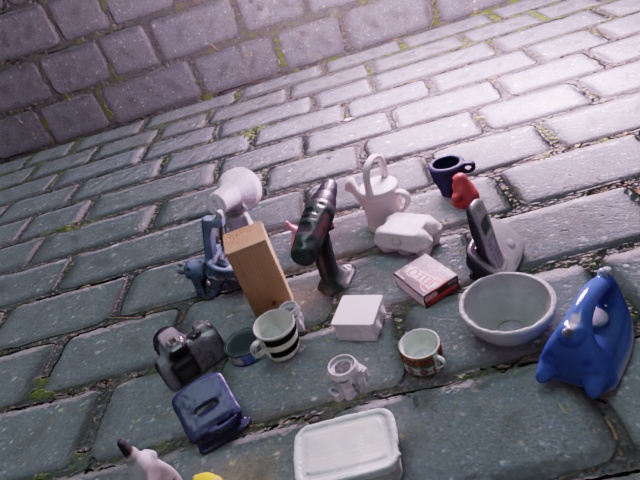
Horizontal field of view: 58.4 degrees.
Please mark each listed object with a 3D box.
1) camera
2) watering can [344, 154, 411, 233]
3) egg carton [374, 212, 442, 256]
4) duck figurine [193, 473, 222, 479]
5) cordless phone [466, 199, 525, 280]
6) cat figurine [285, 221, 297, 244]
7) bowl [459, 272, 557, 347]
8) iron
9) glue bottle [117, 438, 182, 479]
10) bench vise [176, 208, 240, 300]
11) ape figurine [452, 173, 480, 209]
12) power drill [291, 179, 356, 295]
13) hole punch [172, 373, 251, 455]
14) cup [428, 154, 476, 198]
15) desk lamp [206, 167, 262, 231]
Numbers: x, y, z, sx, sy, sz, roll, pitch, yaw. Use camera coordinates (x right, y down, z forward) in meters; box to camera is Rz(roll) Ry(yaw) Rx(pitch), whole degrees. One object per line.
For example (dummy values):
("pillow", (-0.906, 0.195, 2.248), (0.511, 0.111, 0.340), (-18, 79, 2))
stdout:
("camera", (-0.291, 0.219, 1.208), (0.143, 0.101, 0.136), (-33, 34, -21))
("watering can", (0.139, -0.118, 1.408), (0.172, 0.194, 0.101), (-6, 34, 21))
("egg carton", (0.202, -0.011, 1.326), (0.149, 0.069, 0.107), (7, 40, 37))
("duck figurine", (-0.170, 0.393, 0.883), (0.104, 0.086, 0.078), (6, 39, 35))
("cordless phone", (0.343, -0.017, 1.146), (0.093, 0.185, 0.148), (3, 38, 33))
("cat figurine", (-0.026, -0.040, 1.451), (0.127, 0.118, 0.067), (-13, 32, 11))
("bowl", (0.336, 0.135, 1.018), (0.167, 0.075, 0.167), (-14, 31, 9))
("iron", (0.436, 0.122, 0.918), (0.118, 0.142, 0.259), (10, 42, 40))
("glue bottle", (-0.271, 0.367, 0.895), (0.037, 0.173, 0.078), (-3, 35, 25))
("bench vise", (-0.253, 0.039, 1.353), (0.207, 0.220, 0.121), (-20, 31, -1))
("ape figurine", (0.349, -0.124, 1.401), (0.078, 0.092, 0.075), (-34, 34, -23))
("power drill", (0.012, 0.005, 1.272), (0.075, 0.209, 0.230), (-3, 35, 26))
("hole punch", (-0.196, 0.307, 1.026), (0.109, 0.091, 0.100), (-30, 33, -17))
("cup", (0.341, -0.159, 1.457), (0.117, 0.095, 0.092), (-3, 35, 25))
("desk lamp", (-0.217, -0.060, 1.496), (0.117, 0.214, 0.203), (-8, 33, 19))
